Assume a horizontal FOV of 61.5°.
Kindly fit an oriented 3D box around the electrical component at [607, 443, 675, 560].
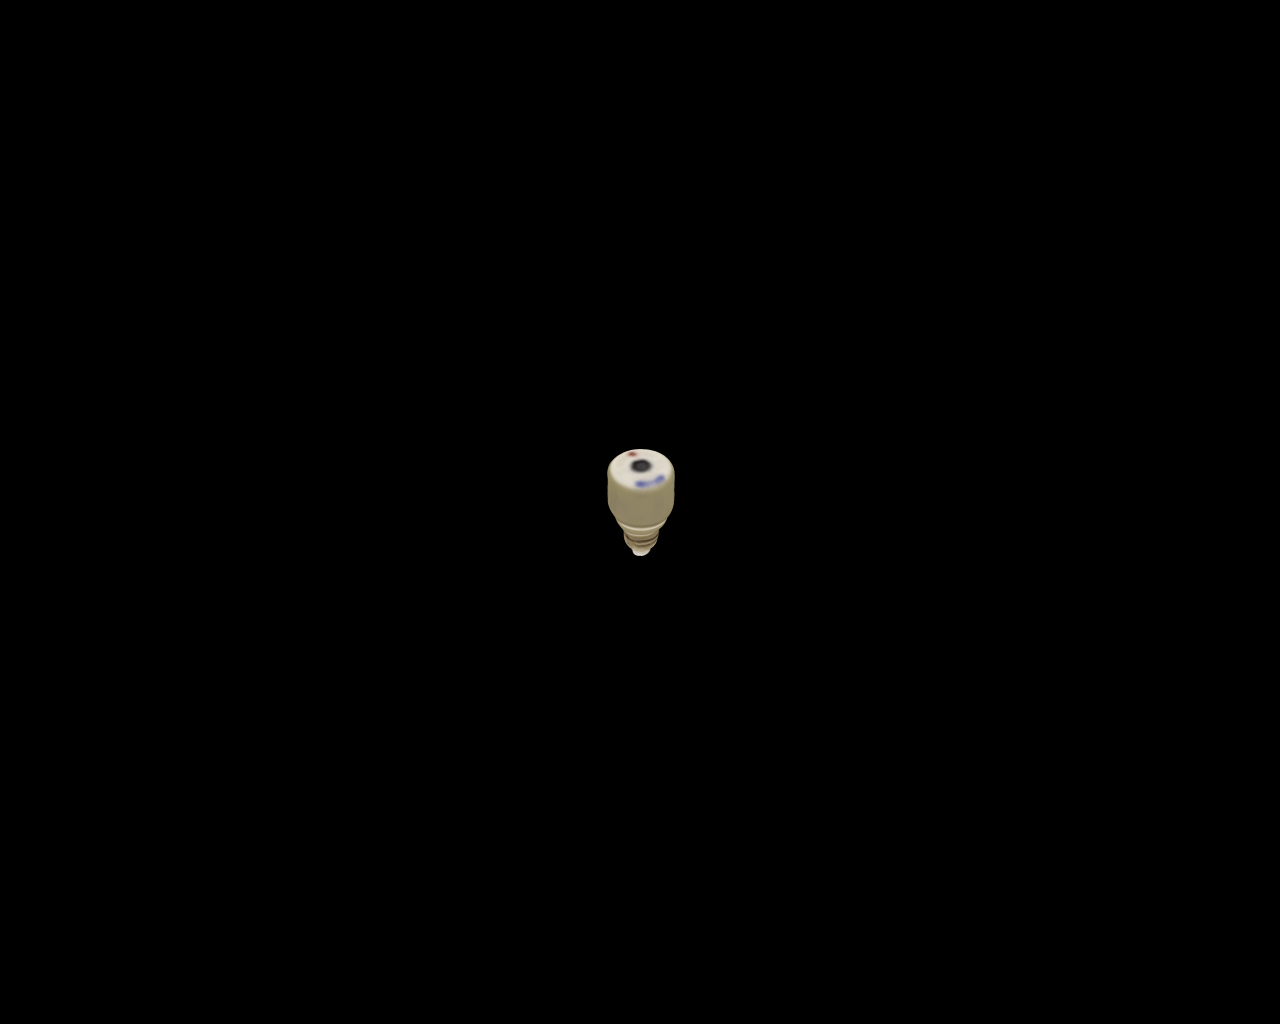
[{"bbox_3d":[0.001,-0.003,0.650,0.040,0.078,0.040,0,43,0],"label":"electrical component"}]
